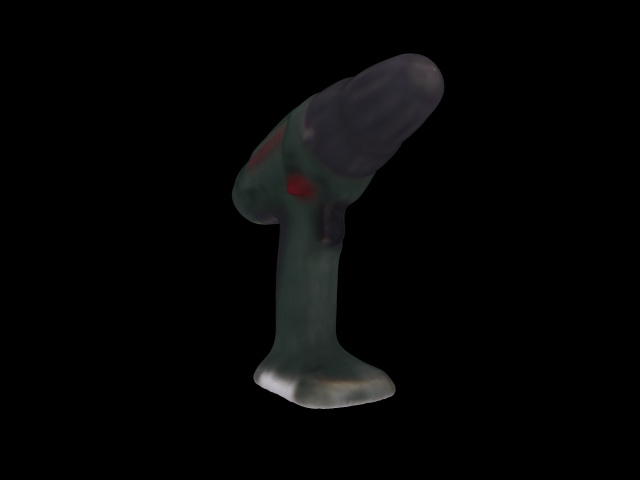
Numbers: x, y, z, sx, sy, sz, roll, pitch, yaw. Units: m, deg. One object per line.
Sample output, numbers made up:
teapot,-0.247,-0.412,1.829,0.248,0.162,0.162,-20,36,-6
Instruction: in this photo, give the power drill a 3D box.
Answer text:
power drill,0.004,0.001,0.400,0.076,0.208,0.228,0,0,-31
